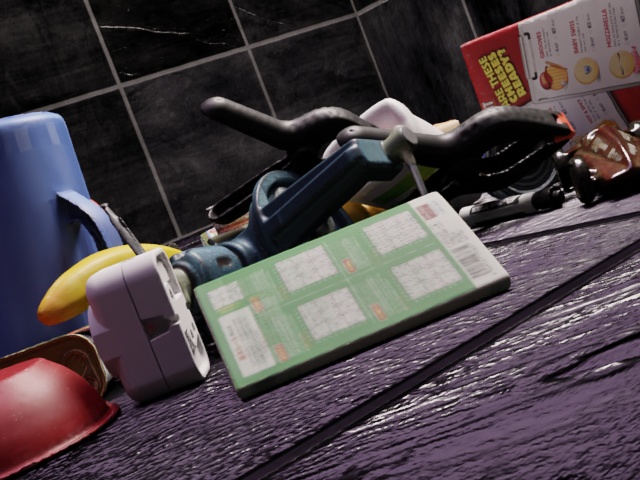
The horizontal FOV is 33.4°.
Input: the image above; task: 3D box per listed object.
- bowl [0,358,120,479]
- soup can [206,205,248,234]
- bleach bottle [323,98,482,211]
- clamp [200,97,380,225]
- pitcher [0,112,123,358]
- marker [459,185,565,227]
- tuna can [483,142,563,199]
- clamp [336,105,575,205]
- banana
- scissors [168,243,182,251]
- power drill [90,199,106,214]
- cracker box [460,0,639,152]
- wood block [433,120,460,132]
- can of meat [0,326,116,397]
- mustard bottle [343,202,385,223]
[{"bbox_3d":[-0.222,0.123,0.727,0.162,0.055,0.162,-21,5,2],"label":"bowl"},{"bbox_3d":[-0.067,0.003,1.095,0.068,0.102,0.068,-21,5,2],"label":"soup can"},{"bbox_3d":[0.107,-0.070,1.064,0.103,0.068,0.250,-38,-23,23],"label":"bleach bottle"},{"bbox_3d":[-0.023,-0.066,0.923,0.171,0.120,0.039,1,39,-13],"label":"clamp"},{"bbox_3d":[-0.247,0.011,0.959,0.149,0.243,0.145,-15,4,-7],"label":"pitcher"},{"bbox_3d":[0.168,-0.029,0.940,0.020,0.020,0.121,-25,6,-34],"label":"marker"},{"bbox_3d":[0.189,-0.081,1.026,0.086,0.086,0.034,-23,7,-18],"label":"tuna can"},{"bbox_3d":[0.116,-0.072,0.922,0.210,0.036,0.164,-23,-37,4],"label":"clamp"},{"bbox_3d":[-0.151,0.036,0.885,0.037,0.069,0.197,-17,-15,36],"label":"banana"},{"bbox_3d":[-0.149,0.029,1.328,0.096,0.016,0.202,-13,-16,-16],"label":"scissors"},{"bbox_3d":[-0.250,0.044,1.111,0.184,0.057,0.188,-20,47,2],"label":"power drill"},{"bbox_3d":[0.267,-0.156,1.059,0.214,0.164,0.071,-17,4,39],"label":"cracker box"},{"bbox_3d":[0.089,-0.077,1.388,0.206,0.090,0.091,-22,6,-11],"label":"wood block"},{"bbox_3d":[-0.212,0.108,0.851,0.102,0.057,0.084,-20,2,4],"label":"can of meat"},{"bbox_3d":[-0.007,0.002,1.029,0.191,0.058,0.096,-21,-29,-33],"label":"mustard bottle"}]
